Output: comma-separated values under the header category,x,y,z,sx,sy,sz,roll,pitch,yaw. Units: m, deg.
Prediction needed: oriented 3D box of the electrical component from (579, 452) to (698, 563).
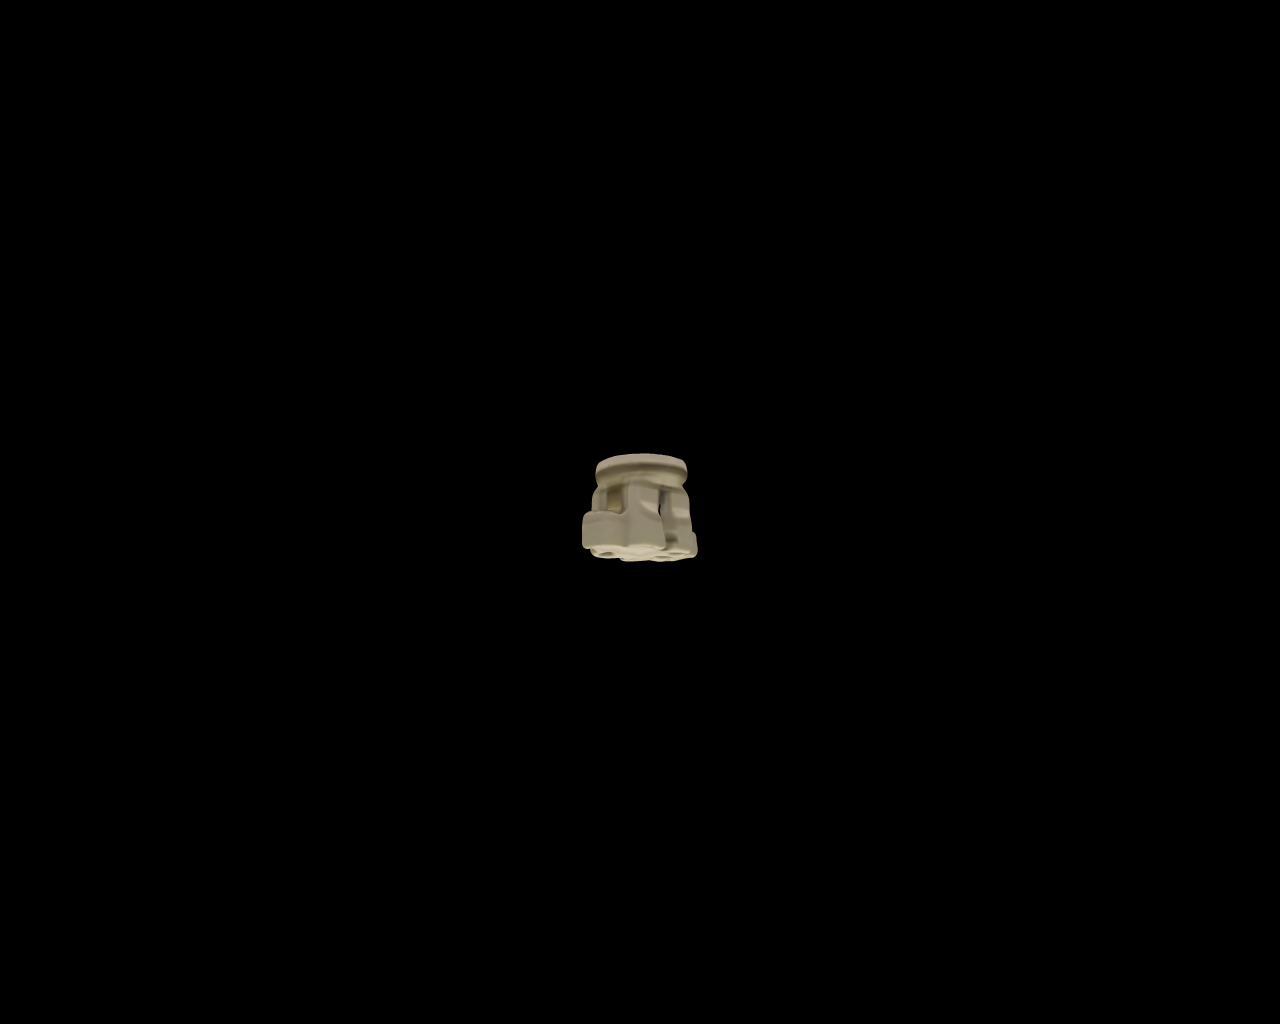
category,x,y,z,sx,sy,sz,roll,pitch,yaw
electrical component,0.001,-0.003,0.650,0.078,0.057,0.058,11,-16,-42
